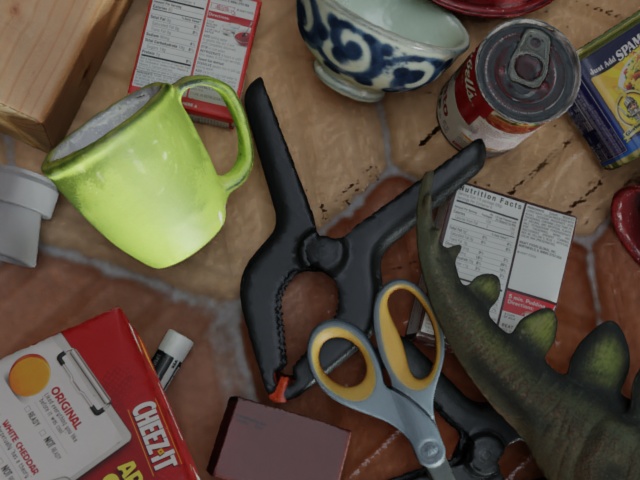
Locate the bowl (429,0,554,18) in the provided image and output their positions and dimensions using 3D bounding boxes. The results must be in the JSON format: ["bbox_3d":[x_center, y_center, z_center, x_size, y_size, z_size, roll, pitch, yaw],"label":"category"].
[{"bbox_3d":[0.113,-0.233,0.727,0.162,0.055,0.162,4,67,-10],"label":"bowl"}]

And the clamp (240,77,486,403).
[{"bbox_3d":[-0.005,0.001,0.700,0.164,0.036,0.210,23,87,9],"label":"clamp"}]

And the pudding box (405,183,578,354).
[{"bbox_3d":[0.115,0.025,0.717,0.090,0.039,0.113,17,77,-3],"label":"pudding box"}]

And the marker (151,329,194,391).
[{"bbox_3d":[-0.119,0.113,0.681,0.020,0.020,0.121,30,79,-3],"label":"marker"}]

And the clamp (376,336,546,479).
[{"bbox_3d":[0.099,0.128,0.698,0.171,0.039,0.120,7,92,-12],"label":"clamp"}]

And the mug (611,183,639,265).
[{"bbox_3d":[0.254,-0.031,0.713,0.081,0.093,0.117,-39,121,-17],"label":"mug"}]

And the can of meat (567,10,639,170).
[{"bbox_3d":[0.219,-0.108,0.742,0.102,0.057,0.084,-33,89,-11],"label":"can of meat"}]

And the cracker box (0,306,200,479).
[{"bbox_3d":[-0.172,0.158,0.585,0.213,0.072,0.164,-24,67,-6],"label":"cracker box"}]

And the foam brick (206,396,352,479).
[{"bbox_3d":[-0.026,0.134,0.675,0.078,0.051,0.053,19,78,-5],"label":"foam brick"}]

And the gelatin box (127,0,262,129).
[{"bbox_3d":[-0.083,-0.126,0.716,0.073,0.030,0.089,12,80,-4],"label":"gelatin box"}]

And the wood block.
[{"bbox_3d":[-0.167,-0.172,0.681,0.090,0.091,0.206,24,79,-4],"label":"wood block"}]

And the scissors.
[{"bbox_3d":[0.048,0.126,0.665,0.096,0.016,0.202,-8,88,-1],"label":"scissors"}]

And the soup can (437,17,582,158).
[{"bbox_3d":[0.121,-0.097,0.703,0.068,0.102,0.068,1,82,-8],"label":"soup can"}]
